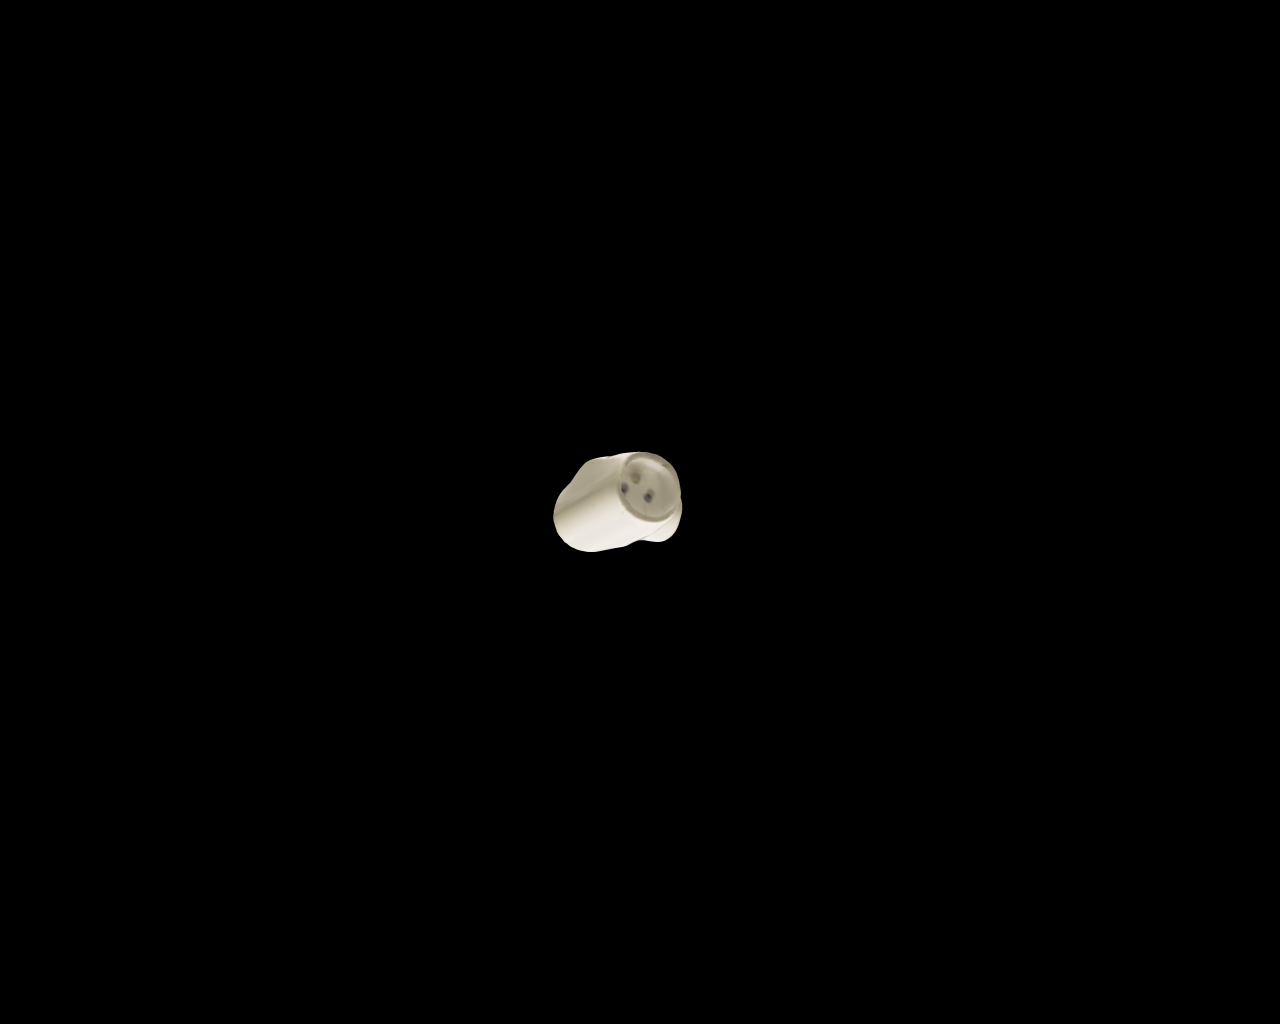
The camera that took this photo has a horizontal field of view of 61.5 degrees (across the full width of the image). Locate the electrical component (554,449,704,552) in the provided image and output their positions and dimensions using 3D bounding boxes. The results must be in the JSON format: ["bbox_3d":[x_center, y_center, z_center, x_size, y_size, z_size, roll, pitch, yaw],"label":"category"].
[{"bbox_3d":[0.001,-0.003,0.650,0.079,0.043,0.077,11,-21,-30],"label":"electrical component"}]
